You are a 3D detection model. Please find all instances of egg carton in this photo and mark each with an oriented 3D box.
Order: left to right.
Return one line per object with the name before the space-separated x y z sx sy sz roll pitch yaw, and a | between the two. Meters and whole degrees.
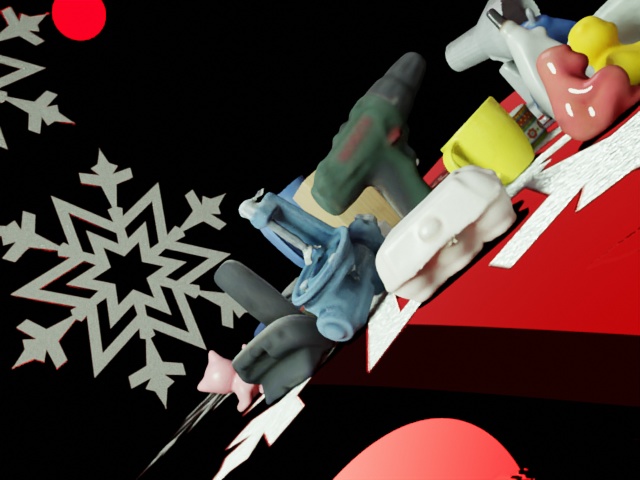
egg carton | 0.120 -0.008 0.564 0.150 0.069 0.107 -45 -1 18

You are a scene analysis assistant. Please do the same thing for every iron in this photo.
iron | 0.346 -0.278 0.887 0.118 0.141 0.258 -45 -1 10

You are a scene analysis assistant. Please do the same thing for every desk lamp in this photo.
desk lamp | 0.344 -0.324 1.057 0.118 0.213 0.203 -45 0 -33

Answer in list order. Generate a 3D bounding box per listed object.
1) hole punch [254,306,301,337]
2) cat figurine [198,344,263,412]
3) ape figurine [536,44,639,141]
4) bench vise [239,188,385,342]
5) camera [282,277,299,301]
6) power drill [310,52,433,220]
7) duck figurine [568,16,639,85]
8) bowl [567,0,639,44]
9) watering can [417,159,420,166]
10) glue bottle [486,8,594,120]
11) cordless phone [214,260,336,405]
hole punch | -0.048 0.152 1.008 0.108 0.091 0.101 -45 -1 39
cat figurine | -0.153 0.238 1.022 0.127 0.117 0.067 -45 0 22
ape figurine | 0.242 -0.145 0.536 0.076 0.092 0.078 -45 0 21
bench vise | -0.001 0.010 0.778 0.121 0.219 0.208 -45 0 25
camera | -0.052 0.153 1.208 0.143 0.100 0.137 -45 -1 42
power drill | 0.110 -0.093 0.714 0.230 0.208 0.075 -45 0 -10
duck figurine | 0.297 -0.194 0.595 0.077 0.086 0.105 -45 -1 28
bowl | 0.386 -0.274 0.681 0.167 0.074 0.167 -45 -1 0
watering can | 0.119 -0.085 1.073 0.173 0.194 0.101 -45 0 -12
glue bottle | 0.277 -0.234 0.732 0.078 0.173 0.037 -45 0 -2
cordless phone | -0.084 0.119 0.787 0.147 0.185 0.094 -45 0 32
